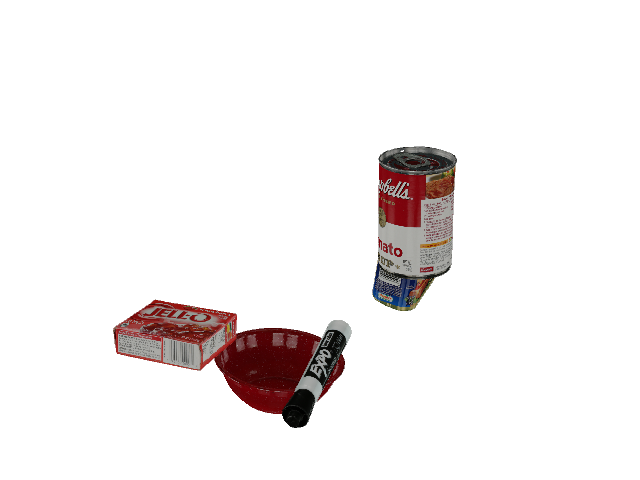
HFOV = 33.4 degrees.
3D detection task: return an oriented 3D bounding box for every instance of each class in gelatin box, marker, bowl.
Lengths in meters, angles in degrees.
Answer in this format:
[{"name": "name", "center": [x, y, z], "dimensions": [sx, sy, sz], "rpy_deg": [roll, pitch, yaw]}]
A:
[{"name": "gelatin box", "center": [-0.131, 0.084, 0.968], "dimensions": [0.089, 0.030, 0.073], "rpy_deg": [9, 20, 21]}, {"name": "marker", "center": [-0.002, 0.093, 0.753], "dimensions": [0.020, 0.020, 0.121], "rpy_deg": [0, 26, 18]}, {"name": "bowl", "center": [-0.052, 0.168, 1.325], "dimensions": [0.162, 0.055, 0.162], "rpy_deg": [4, 22, -2]}]

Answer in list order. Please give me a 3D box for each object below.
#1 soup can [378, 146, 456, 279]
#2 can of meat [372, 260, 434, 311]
[{"name": "soup can", "center": [0.085, -0.025, 0.945], "dimensions": [0.068, 0.102, 0.068], "rpy_deg": [-1, 23, 0]}, {"name": "can of meat", "center": [0.099, 0.018, 1.181], "dimensions": [0.057, 0.084, 0.102], "rpy_deg": [19, 33, 18]}]
